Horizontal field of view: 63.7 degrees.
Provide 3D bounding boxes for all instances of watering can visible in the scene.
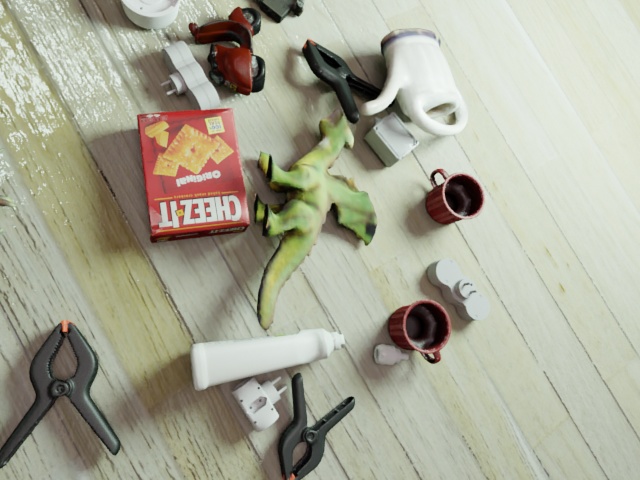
[{"bbox_3d":[0.176,-0.308,0.993,0.348,0.102,0.227,-3,71,-45],"label":"watering can"}]

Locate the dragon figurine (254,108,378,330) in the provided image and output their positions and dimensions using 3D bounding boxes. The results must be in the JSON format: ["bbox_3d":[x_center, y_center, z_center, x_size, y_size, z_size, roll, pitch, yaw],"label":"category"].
[{"bbox_3d":[0.003,-0.046,0.922,0.242,0.121,0.415,6,76,-23],"label":"dragon figurine"}]
